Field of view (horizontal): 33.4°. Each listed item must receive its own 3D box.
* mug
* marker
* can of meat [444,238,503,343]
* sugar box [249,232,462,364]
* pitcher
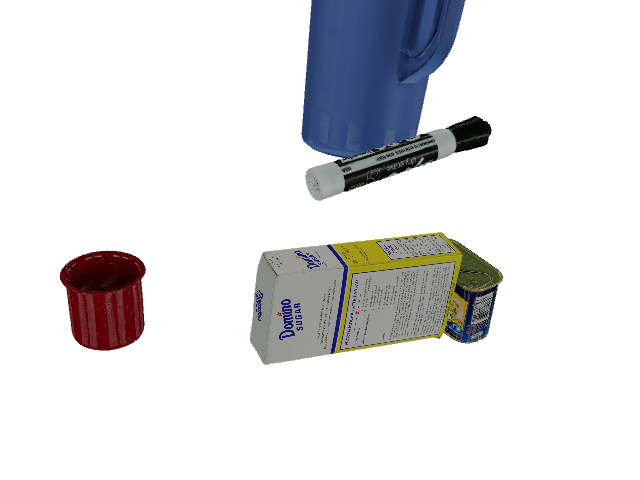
[{"bbox_3d":[-0.249,0.065,1.199,0.117,0.081,0.093,24,36,35],"label":"mug"},{"bbox_3d":[0.048,-0.049,0.617,0.121,0.020,0.020,-20,8,-23],"label":"marker"},{"bbox_3d":[0.158,0.060,1.247,0.057,0.084,0.102,-20,41,-33],"label":"can of meat"},{"bbox_3d":[0.030,0.048,0.921,0.176,0.093,0.048,-4,31,-22],"label":"sugar box"},{"bbox_3d":[0.056,-0.197,0.975,0.145,0.243,0.149,9,15,5],"label":"pitcher"}]
